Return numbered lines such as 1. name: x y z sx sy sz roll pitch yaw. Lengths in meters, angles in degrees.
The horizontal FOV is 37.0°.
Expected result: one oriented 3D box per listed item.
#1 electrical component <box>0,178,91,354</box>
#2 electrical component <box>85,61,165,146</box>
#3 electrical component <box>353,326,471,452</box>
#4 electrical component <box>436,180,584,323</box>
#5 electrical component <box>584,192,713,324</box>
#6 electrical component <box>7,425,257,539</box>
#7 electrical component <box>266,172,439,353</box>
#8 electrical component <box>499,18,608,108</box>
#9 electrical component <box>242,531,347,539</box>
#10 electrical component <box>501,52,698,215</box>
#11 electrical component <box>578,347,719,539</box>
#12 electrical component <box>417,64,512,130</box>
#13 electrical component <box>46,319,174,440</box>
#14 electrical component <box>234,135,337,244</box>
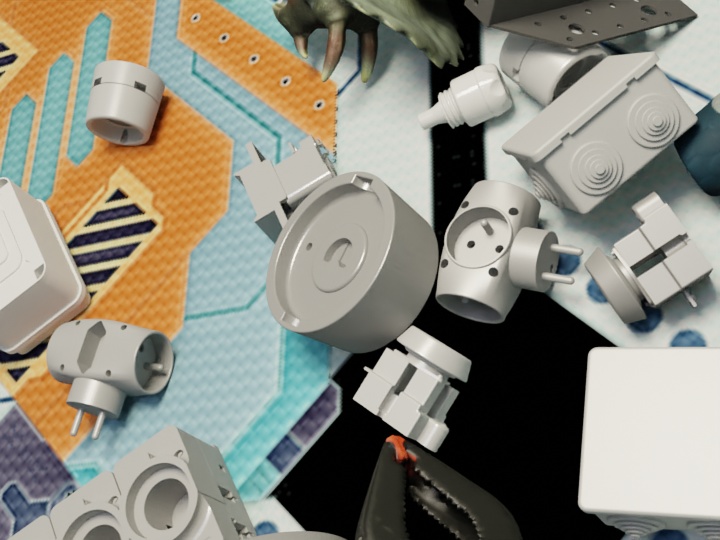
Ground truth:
1. electrical component: -0.261 -0.002 0.808 0.078 0.057 0.113 -37 56 5
2. electrical component: -0.184 -0.128 0.836 0.055 0.055 0.047 0 69 26
3. electrical component: 0.034 0.067 0.637 0.066 0.048 0.055 31 89 34
4. electrical component: 0.094 -0.008 0.645 0.079 0.044 0.077 11 71 30
5. electrical component: 0.161 -0.001 0.606 0.055 0.048 0.066 -34 77 9
6. electrical component: -0.147 0.176 0.660 0.150 0.061 0.089 -35 56 6
7. electrical component: 0.000 0.000 0.672 0.108 0.060 0.108 -27 48 34
8. electrical component: 0.125 -0.133 0.687 0.055 0.055 0.047 -40 59 3
9. electrical component: -0.045 0.180 0.584 0.108 0.108 0.060 -24 51 14
10. electrical component: 0.139 -0.080 0.631 0.100 0.099 0.048 -40 100 3
11. electrical component: 0.165 0.089 0.559 0.100 0.048 0.099 -2 65 25
12. electrical component: 0.068 -0.111 0.716 0.061 0.035 0.035 -23 58 17
13. electrical component: -0.176 0.077 0.735 0.077 0.043 0.079 3 67 27
14. electrical component: -0.044 -0.055 0.738 0.064 0.042 0.081 -31 57 7
